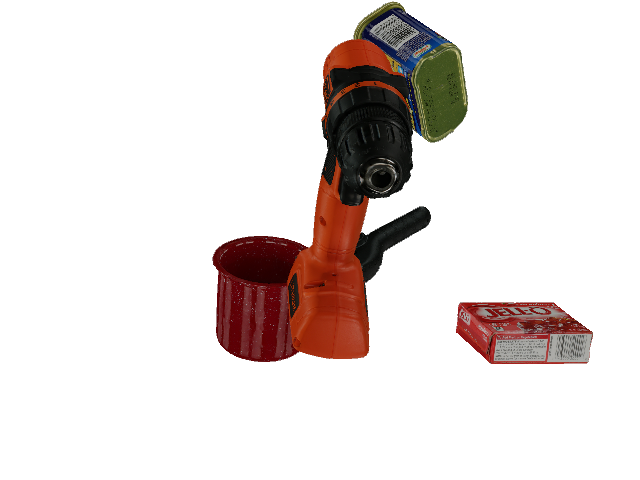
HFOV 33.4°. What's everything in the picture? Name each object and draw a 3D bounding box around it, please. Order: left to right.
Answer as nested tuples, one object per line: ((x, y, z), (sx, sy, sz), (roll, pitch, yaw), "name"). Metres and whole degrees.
((-0.039, 0.056, 0.928), (0.117, 0.081, 0.093), (21, 30, 29), "mug")
((0.020, -0.019, 0.690), (0.057, 0.188, 0.184), (8, 29, -5), "power drill")
((0.053, 0.007, 1.220), (0.120, 0.039, 0.171), (-6, 36, 29), "clamp")
((0.082, -0.147, 0.943), (0.057, 0.102, 0.084), (-35, 50, -14), "can of meat")
((0.164, 0.074, 0.869), (0.089, 0.030, 0.073), (1, 15, -14), "gelatin box")
